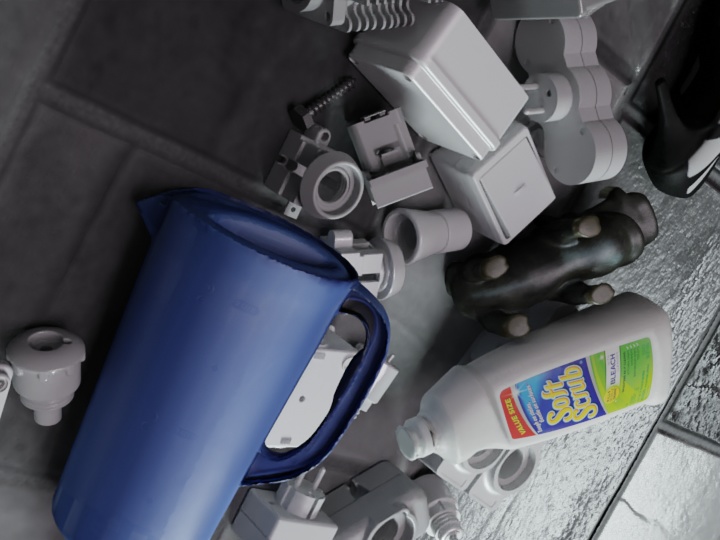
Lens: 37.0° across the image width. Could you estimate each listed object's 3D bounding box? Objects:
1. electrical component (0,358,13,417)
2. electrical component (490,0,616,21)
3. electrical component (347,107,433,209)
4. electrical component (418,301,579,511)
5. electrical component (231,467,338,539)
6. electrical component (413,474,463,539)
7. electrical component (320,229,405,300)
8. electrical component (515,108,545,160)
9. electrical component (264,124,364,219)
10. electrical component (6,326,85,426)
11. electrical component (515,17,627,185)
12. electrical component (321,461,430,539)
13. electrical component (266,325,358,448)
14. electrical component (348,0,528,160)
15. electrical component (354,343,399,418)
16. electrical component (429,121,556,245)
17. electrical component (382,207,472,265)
[{"bbox_3d":[-0.276,0.092,0.633,0.109,0.056,0.108,10,106,-40],"label":"electrical component"},{"bbox_3d":[0.134,-0.226,0.759,0.048,0.100,0.099,-25,114,-31],"label":"electrical component"},{"bbox_3d":[0.019,-0.081,0.763,0.042,0.081,0.063,-22,98,-2],"label":"electrical component"},{"bbox_3d":[0.136,0.114,0.960,0.186,0.060,0.105,-53,133,-4],"label":"electrical component"},{"bbox_3d":[-0.052,0.190,0.862,0.066,0.047,0.076,21,98,-42],"label":"electrical component"},{"bbox_3d":[0.069,0.216,0.953,0.040,0.078,0.040,-14,128,-18],"label":"electrical component"},{"bbox_3d":[0.000,0.000,0.808,0.055,0.048,0.066,-4,115,-28],"label":"electrical component"},{"bbox_3d":[0.150,-0.112,0.871,0.046,0.040,0.040,19,100,-37],"label":"electrical component"},{"bbox_3d":[-0.030,-0.064,0.745,0.048,0.055,0.066,20,99,-42],"label":"electrical component"},{"bbox_3d":[-0.201,0.071,0.690,0.048,0.048,0.062,-13,127,-32],"label":"electrical component"},{"bbox_3d":[0.148,-0.132,0.816,0.074,0.052,0.138,-12,85,-36],"label":"electrical component"},{"bbox_3d":[0.010,0.214,0.914,0.095,0.059,0.053,-27,126,-25],"label":"electrical component"},{"bbox_3d":[-0.056,0.086,0.809,0.100,0.048,0.099,9,107,-42],"label":"electrical component"},{"bbox_3d":[0.055,-0.136,0.759,0.057,0.078,0.113,-55,133,-6],"label":"electrical component"},{"bbox_3d":[-0.003,0.094,0.857,0.040,0.040,0.078,35,89,-43],"label":"electrical component"},{"bbox_3d":[0.105,-0.076,0.839,0.062,0.061,0.096,-42,131,-13],"label":"electrical component"},{"bbox_3d":[0.055,-0.029,0.839,0.065,0.044,0.044,-9,118,-40],"label":"electrical component"}]
